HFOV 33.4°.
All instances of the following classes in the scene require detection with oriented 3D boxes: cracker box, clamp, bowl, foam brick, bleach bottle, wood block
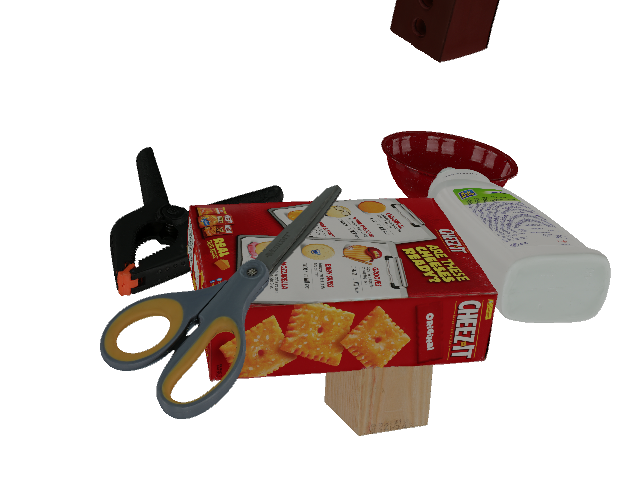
[{"bbox_3d":[0.009,0.034,0.841,0.213,0.072,0.164,-2,29,-12],"label":"cracker box"},{"bbox_3d":[-0.154,-0.021,1.059,0.165,0.036,0.209,21,41,18],"label":"clamp"},{"bbox_3d":[0.146,-0.076,1.249,0.162,0.055,0.162,8,24,-4],"label":"bowl"},{"bbox_3d":[0.089,-0.171,0.730,0.051,0.078,0.053,-25,51,-35],"label":"foam brick"},{"bbox_3d":[0.169,-0.011,1.004,0.102,0.068,0.251,0,25,-14],"label":"bleach bottle"},{"bbox_3d":[0.066,0.094,1.155,0.090,0.206,0.091,-5,18,-23],"label":"wood block"}]

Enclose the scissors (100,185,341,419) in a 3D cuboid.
[{"bbox_3d":[-0.063,0.024,0.660,0.096,0.016,0.201,12,47,15],"label":"scissors"}]
